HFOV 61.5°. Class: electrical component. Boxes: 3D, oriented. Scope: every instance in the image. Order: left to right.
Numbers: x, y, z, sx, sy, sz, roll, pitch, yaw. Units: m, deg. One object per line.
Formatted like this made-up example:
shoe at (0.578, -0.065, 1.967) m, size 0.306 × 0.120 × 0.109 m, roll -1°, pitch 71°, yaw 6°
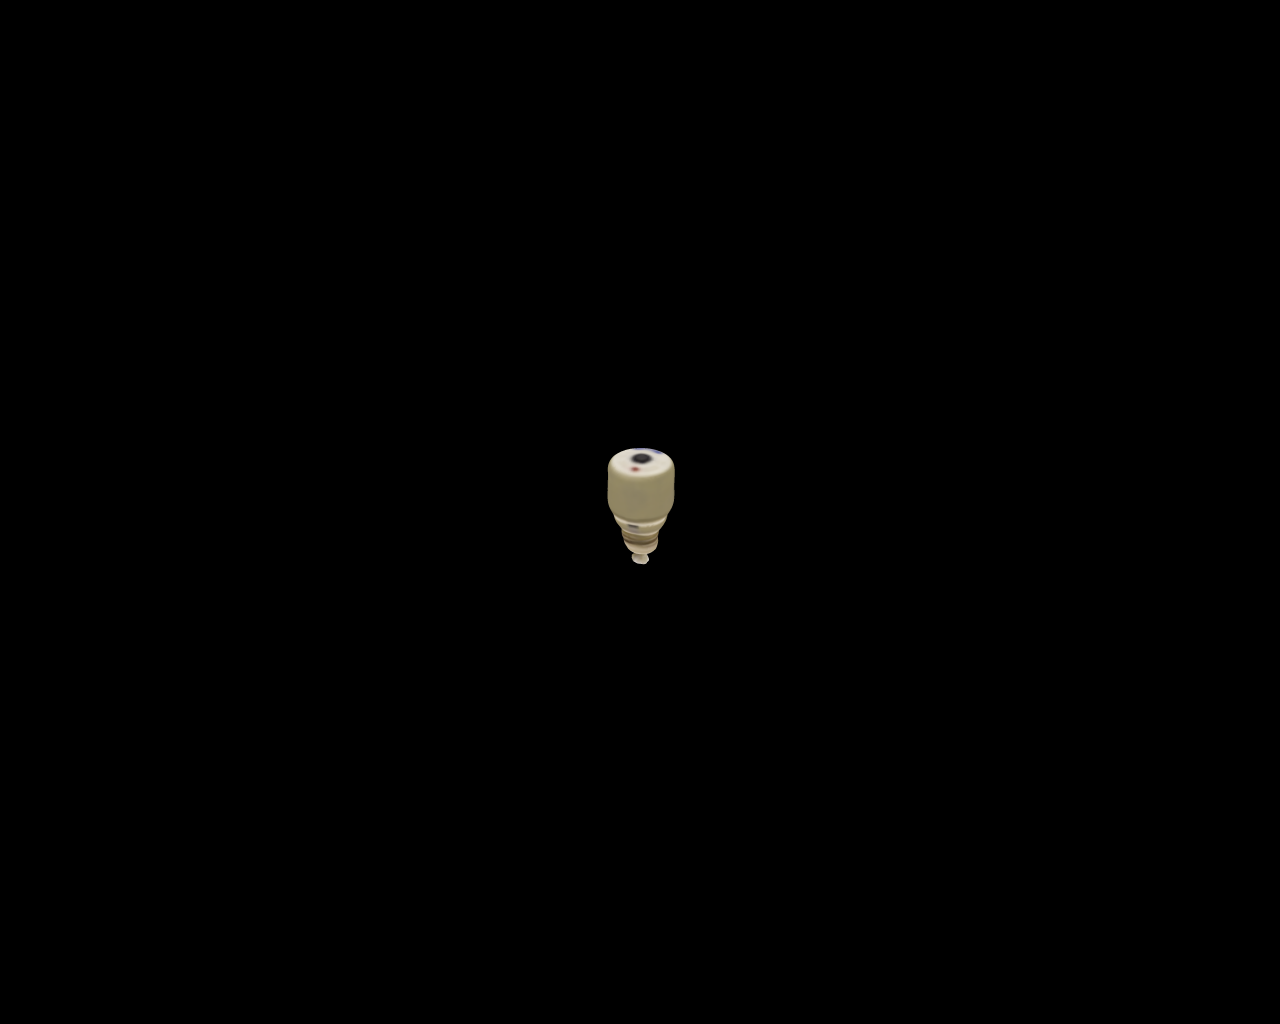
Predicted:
electrical component at (0.001, -0.003, 0.650) m, size 0.040 × 0.078 × 0.040 m, roll 0°, pitch 31°, yaw 0°
